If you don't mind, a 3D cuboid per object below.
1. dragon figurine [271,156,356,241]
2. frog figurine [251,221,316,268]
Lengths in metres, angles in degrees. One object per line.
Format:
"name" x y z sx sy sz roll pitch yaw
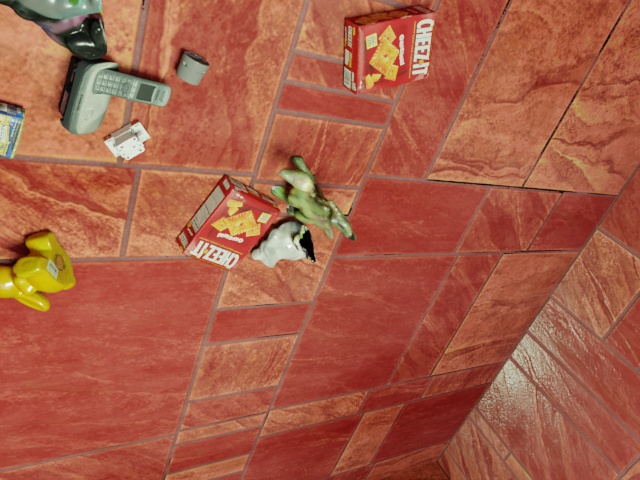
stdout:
"dragon figurine" 0.004 -0.065 1.297 0.122 0.247 0.403 -43 134 -1
"frog figurine" -0.104 0.014 1.408 0.159 0.124 0.136 -9 161 25
